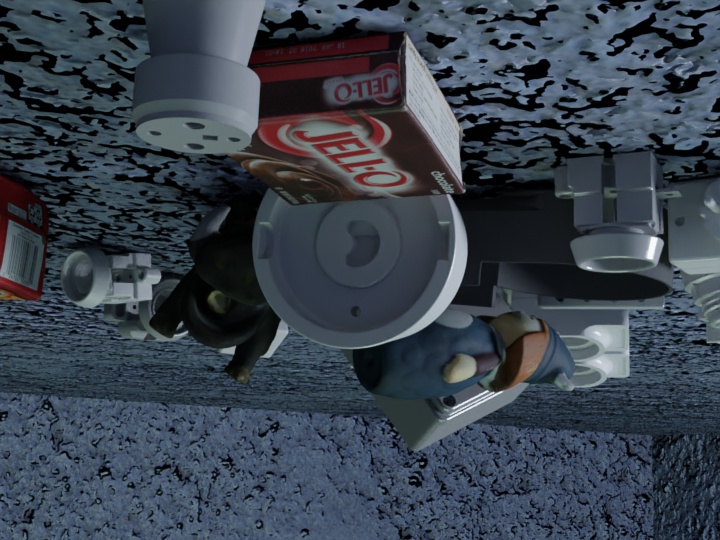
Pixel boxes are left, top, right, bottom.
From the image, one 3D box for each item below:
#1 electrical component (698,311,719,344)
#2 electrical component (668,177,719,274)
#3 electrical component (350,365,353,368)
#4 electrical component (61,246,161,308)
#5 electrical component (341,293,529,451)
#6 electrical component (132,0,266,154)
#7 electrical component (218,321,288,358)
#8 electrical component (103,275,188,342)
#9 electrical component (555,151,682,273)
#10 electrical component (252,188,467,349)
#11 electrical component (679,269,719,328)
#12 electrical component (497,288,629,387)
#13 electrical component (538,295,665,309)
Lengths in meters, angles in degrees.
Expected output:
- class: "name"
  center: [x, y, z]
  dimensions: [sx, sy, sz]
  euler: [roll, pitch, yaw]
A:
- class: "electrical component"
  center: [0.317, 0.021, 0.777]
  dimensions: [0.121, 0.063, 0.079]
  euler: [-6, 166, 36]
- class: "electrical component"
  center: [0.207, -0.030, 0.580]
  dimensions: [0.083, 0.047, 0.076]
  euler: [-5, 167, 32]
- class: "electrical component"
  center: [-0.004, 0.046, 0.929]
  dimensions: [0.047, 0.075, 0.083]
  euler: [3, 169, -5]
- class: "electrical component"
  center: [-0.200, 0.006, 0.844]
  dimensions: [0.066, 0.048, 0.055]
  euler: [-7, 173, 36]
- class: "electrical component"
  center: [0.055, 0.053, 0.747]
  dimensions: [0.109, 0.108, 0.056]
  euler: [-20, 155, -38]
- class: "electrical component"
  center: [-0.057, -0.074, 0.383]
  dimensions: [0.045, 0.055, 0.045]
  euler: [2, 169, 0]
- class: "electrical component"
  center: [-0.084, 0.022, 0.872]
  dimensions: [0.047, 0.065, 0.076]
  euler: [9, 138, -30]
- class: "electrical component"
  center: [-0.179, 0.035, 0.955]
  dimensions: [0.078, 0.058, 0.057]
  euler: [11, 168, -37]
- class: "electrical component"
  center: [0.137, -0.029, 0.572]
  dimensions: [0.066, 0.055, 0.048]
  euler: [-3, 168, 25]
- class: "electrical component"
  center: [0.005, -0.012, 0.567]
  dimensions: [0.108, 0.108, 0.060]
  euler: [-2, 175, 18]
- class: "electrical component"
  center: [0.233, 0.008, 0.705]
  dimensions: [0.040, 0.078, 0.040]
  euler: [-8, 159, -3]
- class: "electrical component"
  center: [0.125, 0.048, 0.885]
  dimensions: [0.186, 0.060, 0.105]
  euler: [-1, 152, 14]
- class: "electrical component"
  center: [0.168, 0.002, 0.754]
  dimensions: [0.083, 0.047, 0.076]
  euler: [0, -179, 12]
